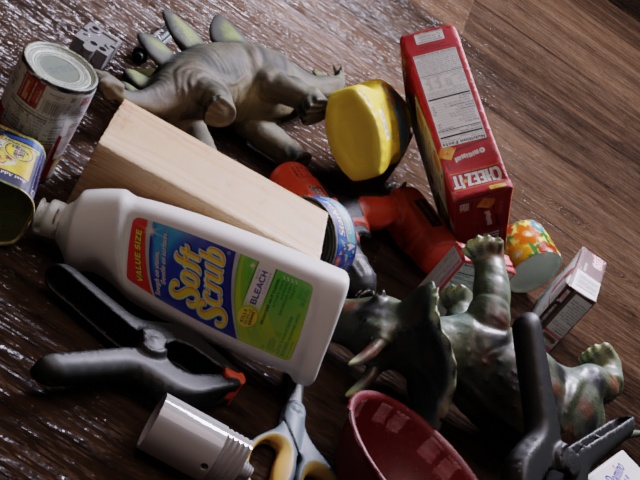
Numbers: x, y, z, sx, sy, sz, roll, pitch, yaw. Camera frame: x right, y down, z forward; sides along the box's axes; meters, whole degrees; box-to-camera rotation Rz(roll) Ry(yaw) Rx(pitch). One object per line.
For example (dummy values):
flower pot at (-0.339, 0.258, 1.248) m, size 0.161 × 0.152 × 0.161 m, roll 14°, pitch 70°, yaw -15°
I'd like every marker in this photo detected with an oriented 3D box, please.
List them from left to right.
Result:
marker at (-0.185, -0.226, 1.213) m, size 0.020 × 0.020 × 0.121 m, roll 33°, pitch 30°, yaw -5°

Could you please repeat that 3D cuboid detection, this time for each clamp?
clamp at (-0.139, 0.078, 0.805) m, size 0.171 × 0.039 × 0.120 m, roll 22°, pitch 37°, yaw -32°
clamp at (0.187, 0.173, 0.877) m, size 0.164 × 0.036 × 0.209 m, roll 49°, pitch 47°, yaw -17°

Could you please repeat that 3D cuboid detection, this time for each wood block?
wood block at (-0.107, -0.021, 0.925) m, size 0.206 × 0.091 × 0.090 m, roll 29°, pitch 31°, yaw -12°

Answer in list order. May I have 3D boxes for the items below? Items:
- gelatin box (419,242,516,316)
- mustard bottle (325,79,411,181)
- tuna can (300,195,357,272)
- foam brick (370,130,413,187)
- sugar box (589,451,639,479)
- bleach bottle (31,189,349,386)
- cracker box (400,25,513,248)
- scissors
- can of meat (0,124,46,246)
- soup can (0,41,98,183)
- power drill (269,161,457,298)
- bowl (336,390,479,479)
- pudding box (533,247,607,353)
gelatin box at (0.145, 0.046, 1.090) m, size 0.073 × 0.089 × 0.030 m, roll 13°, pitch 37°, yaw -34°
mustard bottle at (0.061, -0.127, 1.167) m, size 0.191 × 0.058 × 0.096 m, roll -37°, pitch 111°, yaw -68°
tuna can at (-0.007, 0.001, 1.003) m, size 0.033 × 0.086 × 0.086 m, roll 0°, pitch 45°, yaw -48°
foam brick at (0.073, -0.111, 1.281) m, size 0.053 × 0.051 × 0.078 m, roll 33°, pitch 30°, yaw -4°
sugar box at (0.310, 0.281, 0.971) m, size 0.176 × 0.048 × 0.093 m, roll 46°, pitch 31°, yaw 24°
bleach bottle at (-0.109, 0.029, 0.856) m, size 0.250 × 0.102 × 0.068 m, roll 19°, pitch 5°, yaw -5°
cracker box at (0.151, -0.106, 1.189) m, size 0.164 × 0.072 × 0.214 m, roll 73°, pitch 2°, yaw -65°
scissors at (-0.008, 0.155, 0.852) m, size 0.096 × 0.016 × 0.201 m, roll 37°, pitch 29°, yaw -1°
can of meat at (-0.271, -0.054, 0.838) m, size 0.102 × 0.058 × 0.084 m, roll 24°, pitch 30°, yaw -19°
soup can at (-0.238, -0.107, 0.902) m, size 0.068 × 0.102 × 0.068 m, roll 25°, pitch 32°, yaw -17°
power drill at (0.054, -0.005, 1.102) m, size 0.187 × 0.057 × 0.184 m, roll 5°, pitch 41°, yaw -42°
bowl at (0.065, 0.192, 0.811) m, size 0.162 × 0.055 × 0.162 m, roll 39°, pitch 17°, yaw -15°
pudding box at (0.274, 0.067, 1.195) m, size 0.039 × 0.090 × 0.113 m, roll 37°, pitch 30°, yaw 6°
